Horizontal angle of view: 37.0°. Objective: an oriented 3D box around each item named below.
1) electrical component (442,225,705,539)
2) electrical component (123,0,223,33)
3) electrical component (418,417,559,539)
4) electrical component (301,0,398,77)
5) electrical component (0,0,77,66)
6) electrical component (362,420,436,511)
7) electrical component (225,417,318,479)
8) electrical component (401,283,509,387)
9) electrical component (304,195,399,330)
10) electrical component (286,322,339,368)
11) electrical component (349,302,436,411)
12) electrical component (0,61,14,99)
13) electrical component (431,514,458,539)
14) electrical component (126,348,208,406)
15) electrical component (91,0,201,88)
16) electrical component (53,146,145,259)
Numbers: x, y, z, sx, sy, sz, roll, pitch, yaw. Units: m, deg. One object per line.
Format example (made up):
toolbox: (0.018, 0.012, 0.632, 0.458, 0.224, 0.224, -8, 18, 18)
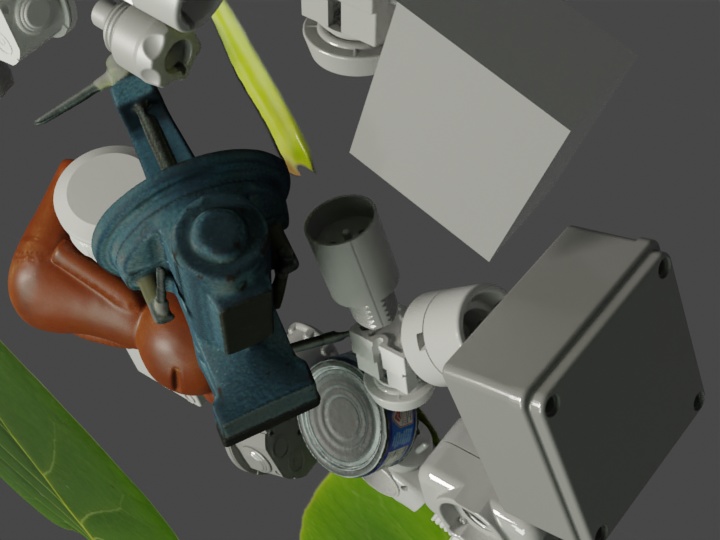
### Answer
electrical component: (0.104, 0.054, 0.505, 0.056, 0.109, 0.108, 17, 143, 44)
electrical component: (-0.095, -0.151, 0.536, 0.047, 0.055, 0.055, 34, 151, 9)
electrical component: (0.089, 0.148, 0.709, 0.095, 0.059, 0.053, 25, 147, 31)
electrical component: (-0.001, -0.119, 0.468, 0.066, 0.048, 0.055, 29, 142, 25)
electrical component: (-0.222, -0.173, 0.674, 0.080, 0.051, 0.080, 32, 150, 21)
electrical component: (0.029, 0.130, 0.777, 0.077, 0.044, 0.079, 40, 152, 5)
electrical component: (-0.066, 0.126, 0.860, 0.051, 0.080, 0.080, 5, 134, 43)
electrical component: (0.059, 0.035, 0.596, 0.055, 0.055, 0.047, 51, 148, -15)
electrical component: (0.000, 0.000, 0.634, 0.043, 0.043, 0.081, 20, 145, 37)
electrical component: (-0.048, 0.072, 0.778, 0.048, 0.062, 0.048, 32, 151, 21)
electrical component: (0.024, 0.055, 0.679, 0.066, 0.048, 0.055, 25, 141, 33)
electrical component: (-0.287, -0.156, 0.793, 0.043, 0.043, 0.062, 19, 143, 38)
electrical component: (0.085, 0.192, 0.792, 0.081, 0.043, 0.043, 38, 152, 9)
electrical component: (-0.163, 0.063, 0.932, 0.100, 0.048, 0.099, 24, 147, 32)
electrical component: (-0.125, -0.134, 0.611, 0.062, 0.043, 0.043, 33, 151, 22)
electrical component: (-0.172, -0.043, 0.762, 0.080, 0.080, 0.051, 34, 156, 17)
